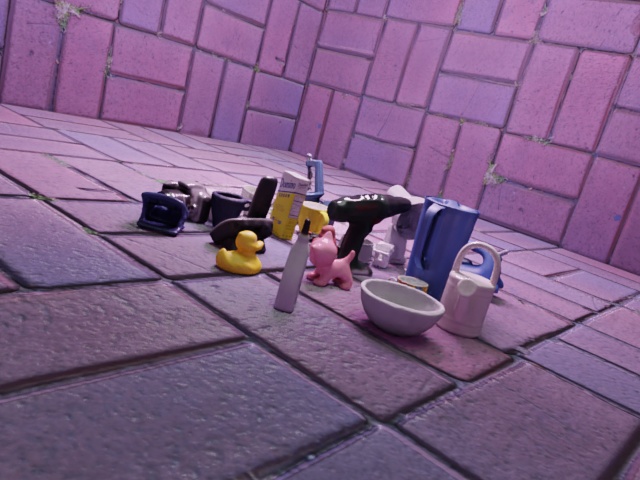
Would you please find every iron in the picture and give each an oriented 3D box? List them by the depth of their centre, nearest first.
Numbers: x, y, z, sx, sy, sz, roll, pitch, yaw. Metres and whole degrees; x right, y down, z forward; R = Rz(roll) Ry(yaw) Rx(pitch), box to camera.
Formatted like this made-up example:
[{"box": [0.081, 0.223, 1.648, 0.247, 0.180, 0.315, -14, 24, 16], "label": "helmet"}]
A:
[{"box": [0.388, 0.056, 1.586, 0.257, 0.141, 0.119, 21, 14, 23], "label": "iron"}]

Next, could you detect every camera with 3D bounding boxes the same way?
[{"box": [-0.370, -0.110, 1.481, 0.142, 0.101, 0.137, 23, 15, 30], "label": "camera"}]

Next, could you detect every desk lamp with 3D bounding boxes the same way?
[{"box": [0.222, -0.041, 1.639, 0.118, 0.213, 0.202, 10, 14, -24], "label": "desk lamp"}]

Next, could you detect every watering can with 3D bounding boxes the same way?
[{"box": [0.316, 0.100, 1.197, 0.101, 0.194, 0.173, 15, 13, -2], "label": "watering can"}]

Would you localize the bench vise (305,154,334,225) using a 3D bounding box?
[{"box": [-0.006, -0.154, 1.834, 0.207, 0.220, 0.121, 15, 13, -2], "label": "bench vise"}]

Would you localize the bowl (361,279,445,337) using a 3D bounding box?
[{"box": [0.149, 0.139, 1.101, 0.167, 0.075, 0.167, 15, 13, -3], "label": "bowl"}]

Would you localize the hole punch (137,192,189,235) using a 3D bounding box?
[{"box": [-0.366, -0.070, 1.340, 0.108, 0.091, 0.101, 15, 13, -4], "label": "hole punch"}]

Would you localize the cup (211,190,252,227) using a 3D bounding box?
[{"box": [-0.234, -0.071, 1.493, 0.118, 0.095, 0.091, 8, 15, -30], "label": "cup"}]

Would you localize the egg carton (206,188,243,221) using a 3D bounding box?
[{"box": [-0.277, -0.095, 1.601, 0.107, 0.069, 0.150, 8, 15, -31], "label": "egg carton"}]

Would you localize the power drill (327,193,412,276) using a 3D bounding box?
[{"box": [0.112, -0.021, 1.434, 0.230, 0.208, 0.075, 7, 15, -32], "label": "power drill"}]

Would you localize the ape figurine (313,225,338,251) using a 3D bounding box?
[{"box": [0.013, 0.005, 1.469, 0.076, 0.092, 0.078, 15, 13, -4], "label": "ape figurine"}]

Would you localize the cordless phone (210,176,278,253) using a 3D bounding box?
[{"box": [-0.170, -0.068, 1.349, 0.093, 0.185, 0.148, 24, 15, 33], "label": "cordless phone"}]

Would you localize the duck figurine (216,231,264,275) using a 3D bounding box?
[{"box": [-0.164, 0.022, 1.201, 0.105, 0.086, 0.077, 5, 16, -39], "label": "duck figurine"}]

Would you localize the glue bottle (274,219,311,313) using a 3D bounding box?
[{"box": [-0.043, 0.043, 1.058, 0.037, 0.173, 0.078, 16, 13, 3], "label": "glue bottle"}]

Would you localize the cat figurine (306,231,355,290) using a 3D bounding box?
[{"box": [0.022, 0.042, 1.267, 0.128, 0.118, 0.067, 8, 15, -29], "label": "cat figurine"}]
